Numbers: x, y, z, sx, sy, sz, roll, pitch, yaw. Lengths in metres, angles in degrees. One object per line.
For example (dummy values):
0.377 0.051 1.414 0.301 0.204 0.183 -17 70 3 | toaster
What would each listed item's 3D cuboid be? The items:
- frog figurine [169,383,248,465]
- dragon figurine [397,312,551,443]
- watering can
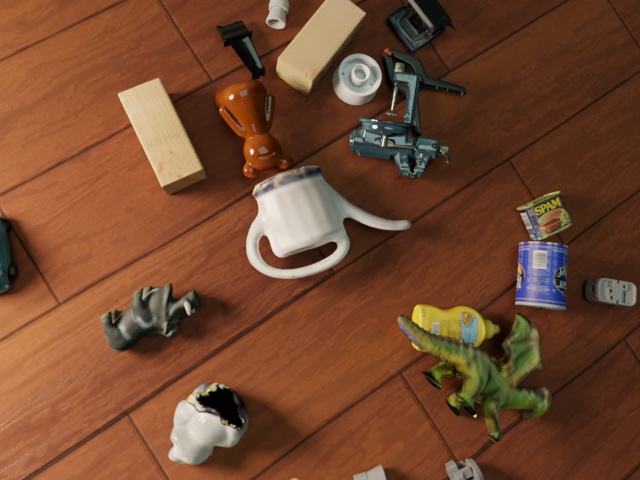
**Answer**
-0.218 0.363 0.997 0.137 0.125 0.157 22 116 -14 | frog figurine
0.353 0.249 1.076 0.245 0.122 0.406 -39 105 -14 | dragon figurine
0.003 -0.054 1.078 0.349 0.103 0.225 -20 85 -12 | watering can
